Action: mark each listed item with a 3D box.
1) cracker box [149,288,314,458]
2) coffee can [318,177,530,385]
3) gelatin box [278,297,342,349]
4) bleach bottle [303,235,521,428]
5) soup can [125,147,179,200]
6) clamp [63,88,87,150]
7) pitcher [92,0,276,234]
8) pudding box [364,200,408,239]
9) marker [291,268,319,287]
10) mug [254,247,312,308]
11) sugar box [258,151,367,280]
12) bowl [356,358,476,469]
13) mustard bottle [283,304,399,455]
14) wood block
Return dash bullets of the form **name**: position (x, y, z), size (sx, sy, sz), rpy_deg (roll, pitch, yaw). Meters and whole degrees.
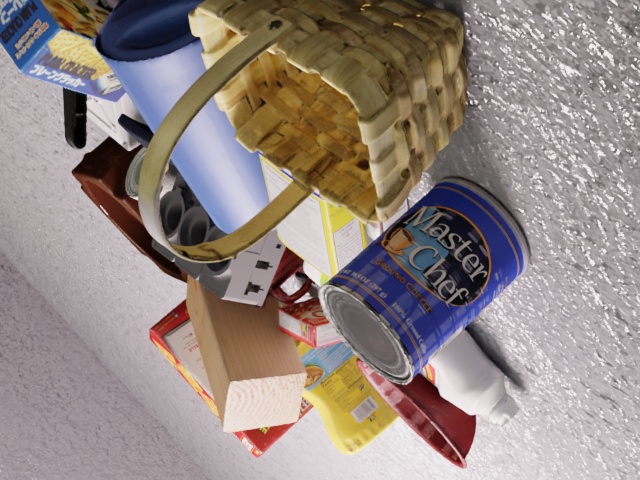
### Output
- **cracker box**: position (-0.092, 0.148, 1.385), size (0.214, 0.164, 0.072), rpy_deg (47, 162, 7)
- **coffee can**: position (0.083, 0.031, 0.854), size (0.103, 0.140, 0.103), rpy_deg (42, 159, 20)
- **gelatin box**: position (0.010, 0.087, 1.180), size (0.073, 0.089, 0.030), rpy_deg (22, 119, 53)
- **bleach bottle**: position (0.095, 0.084, 1.038), size (0.251, 0.068, 0.103), rpy_deg (43, 161, 9)
- **soup can**: position (-0.167, -0.062, 1.244), size (0.102, 0.068, 0.069), rpy_deg (25, 175, -34)
- **clamp**: position (-0.254, -0.228, 1.171), size (0.036, 0.165, 0.210), rpy_deg (1, -121, -64)
- **pitcher**: position (-0.086, -0.119, 0.979), size (0.149, 0.145, 0.242), rpy_deg (46, 167, 46)
- **pudding box**: position (0.033, -0.059, 0.946), size (0.090, 0.039, 0.113), rpy_deg (38, 154, 33)
- **marker**: position (0.003, 0.046, 1.219), size (0.121, 0.020, 0.020), rpy_deg (17, 143, 55)
- **mug**: position (-0.058, 0.023, 1.212), size (0.117, 0.081, 0.093), rpy_deg (40, 158, 24)
- **sugar box**: position (-0.008, -0.050, 0.925), size (0.093, 0.048, 0.176), rpy_deg (38, 151, 34)
- **bowl**: position (0.113, 0.166, 1.131), size (0.162, 0.055, 0.162), rpy_deg (44, 170, 9)
- **mustard bottle**: position (0.010, 0.158, 1.287), size (0.191, 0.096, 0.058), rpy_deg (52, 164, 0)
- **wood block**: position (-0.092, 0.114, 1.257), size (0.206, 0.090, 0.090), rpy_deg (-114, 26, -44)
